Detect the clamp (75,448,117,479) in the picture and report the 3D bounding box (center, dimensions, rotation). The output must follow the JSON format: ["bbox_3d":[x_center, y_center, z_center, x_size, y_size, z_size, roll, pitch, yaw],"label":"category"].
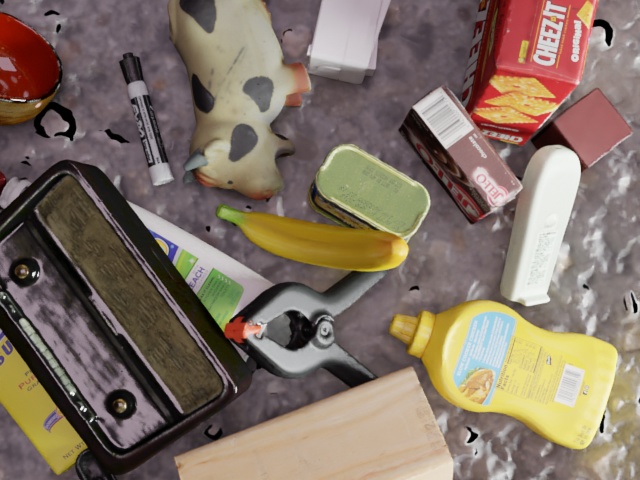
[{"bbox_3d":[-0.124,0.277,0.851,0.036,0.165,0.210,-25,112,-35],"label":"clamp"}]

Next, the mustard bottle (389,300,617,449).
[{"bbox_3d":[0.151,0.105,0.920,0.191,0.058,0.096,20,83,-1],"label":"mustard bottle"}]

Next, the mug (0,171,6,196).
[{"bbox_3d":[-0.329,-0.041,0.906,0.081,0.093,0.117,41,115,-3],"label":"mug"}]

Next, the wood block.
[{"bbox_3d":[-0.002,0.192,0.878,0.206,0.091,0.090,-20,63,-4],"label":"wood block"}]

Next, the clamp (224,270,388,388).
[{"bbox_3d":[-0.002,0.066,0.894,0.171,0.039,0.120,16,69,-41],"label":"clamp"}]

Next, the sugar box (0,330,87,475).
[{"bbox_3d":[-0.238,0.102,0.910,0.093,0.048,0.176,-39,88,-6],"label":"sugar box"}]

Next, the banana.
[{"bbox_3d":[0.002,0.003,0.894,0.198,0.069,0.037,10,88,37],"label":"banana"}]

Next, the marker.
[{"bbox_3d":[-0.155,-0.109,0.949,0.020,0.020,0.121,-16,85,-4],"label":"marker"}]

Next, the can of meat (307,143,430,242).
[{"bbox_3d":[0.042,-0.037,0.917,0.102,0.084,0.057,30,85,1],"label":"can of meat"}]

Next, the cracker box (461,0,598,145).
[{"bbox_3d":[0.171,-0.182,0.873,0.072,0.214,0.164,13,83,1],"label":"cracker box"}]

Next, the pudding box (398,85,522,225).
[{"bbox_3d":[0.119,-0.071,0.922,0.039,0.090,0.113,-35,86,-7],"label":"pudding box"}]

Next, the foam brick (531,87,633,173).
[{"bbox_3d":[0.228,-0.091,0.935,0.053,0.078,0.051,-36,85,-6],"label":"foam brick"}]

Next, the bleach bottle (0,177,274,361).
[{"bbox_3d":[-0.163,0.024,0.914,0.251,0.068,0.102,28,83,3],"label":"bleach bottle"}]
